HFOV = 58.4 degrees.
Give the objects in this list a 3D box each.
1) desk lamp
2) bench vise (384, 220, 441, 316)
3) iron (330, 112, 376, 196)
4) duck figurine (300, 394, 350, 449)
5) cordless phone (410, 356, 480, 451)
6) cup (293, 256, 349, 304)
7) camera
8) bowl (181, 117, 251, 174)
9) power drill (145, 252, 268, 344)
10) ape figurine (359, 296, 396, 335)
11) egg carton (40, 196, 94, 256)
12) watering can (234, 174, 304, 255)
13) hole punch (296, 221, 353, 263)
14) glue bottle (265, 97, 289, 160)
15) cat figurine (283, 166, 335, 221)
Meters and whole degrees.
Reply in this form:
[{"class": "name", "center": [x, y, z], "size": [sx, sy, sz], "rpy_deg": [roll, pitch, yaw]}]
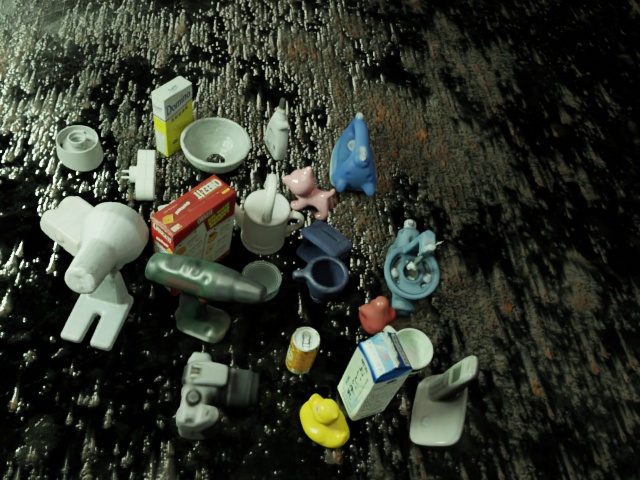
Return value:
[{"class": "desk lamp", "center": [-0.402, 0.065, 1.064], "size": [0.118, 0.213, 0.203], "rpy_deg": [14, 52, -2]}, {"class": "bench vise", "center": [0.190, 0.028, 1.223], "size": [0.122, 0.220, 0.207], "rpy_deg": [-5, 55, -16]}, {"class": "iron", "center": [0.093, -0.238, 1.448], "size": [0.119, 0.141, 0.258], "rpy_deg": [6, 53, -8]}, {"class": "duck figurine", "center": [0.014, 0.326, 1.047], "size": [0.104, 0.086, 0.078], "rpy_deg": [42, 56, 18]}, {"class": "cordless phone", "center": [0.238, 0.299, 1.056], "size": [0.094, 0.185, 0.147], "rpy_deg": [16, 52, 0]}, {"class": "cup", "center": [-0.004, 0.093, 1.209], "size": [0.118, 0.095, 0.091], "rpy_deg": [2, 54, -12]}, {"class": "camera", "center": [-0.180, 0.276, 1.030], "size": [0.137, 0.101, 0.143], "rpy_deg": [7, 53, -7]}, {"class": "bowl", "center": [-0.254, -0.217, 1.394], "size": [0.167, 0.075, 0.167], "rpy_deg": [6, 53, -8]}, {"class": "power drill", "center": [-0.213, 0.109, 1.078], "size": [0.229, 0.208, 0.076], "rpy_deg": [20, 52, 3]}, {"class": "ape figurine", "center": [0.122, 0.151, 1.198], "size": [0.077, 0.092, 0.076], "rpy_deg": [21, 52, 3]}, {"class": "egg carton", "center": [-0.503, -0.024, 1.197], "size": [0.150, 0.069, 0.107], "rpy_deg": [33, 54, 12]}, {"class": "watering can", "center": [-0.122, -0.060, 1.233], "size": [0.173, 0.194, 0.100], "rpy_deg": [-9, 57, -19]}, {"class": "hole punch", "center": [0.012, 0.005, 1.281], "size": [0.108, 0.091, 0.101], "rpy_deg": [36, 55, 14]}, {"class": "glue bottle", "center": [-0.101, -0.281, 1.415], "size": [0.037, 0.173, 0.078], "rpy_deg": [-15, 59, -22]}, {"class": "cat figurine", "center": [-0.024, -0.120, 1.348], "size": [0.127, 0.118, 0.067], "rpy_deg": [20, 52, 3]}]
